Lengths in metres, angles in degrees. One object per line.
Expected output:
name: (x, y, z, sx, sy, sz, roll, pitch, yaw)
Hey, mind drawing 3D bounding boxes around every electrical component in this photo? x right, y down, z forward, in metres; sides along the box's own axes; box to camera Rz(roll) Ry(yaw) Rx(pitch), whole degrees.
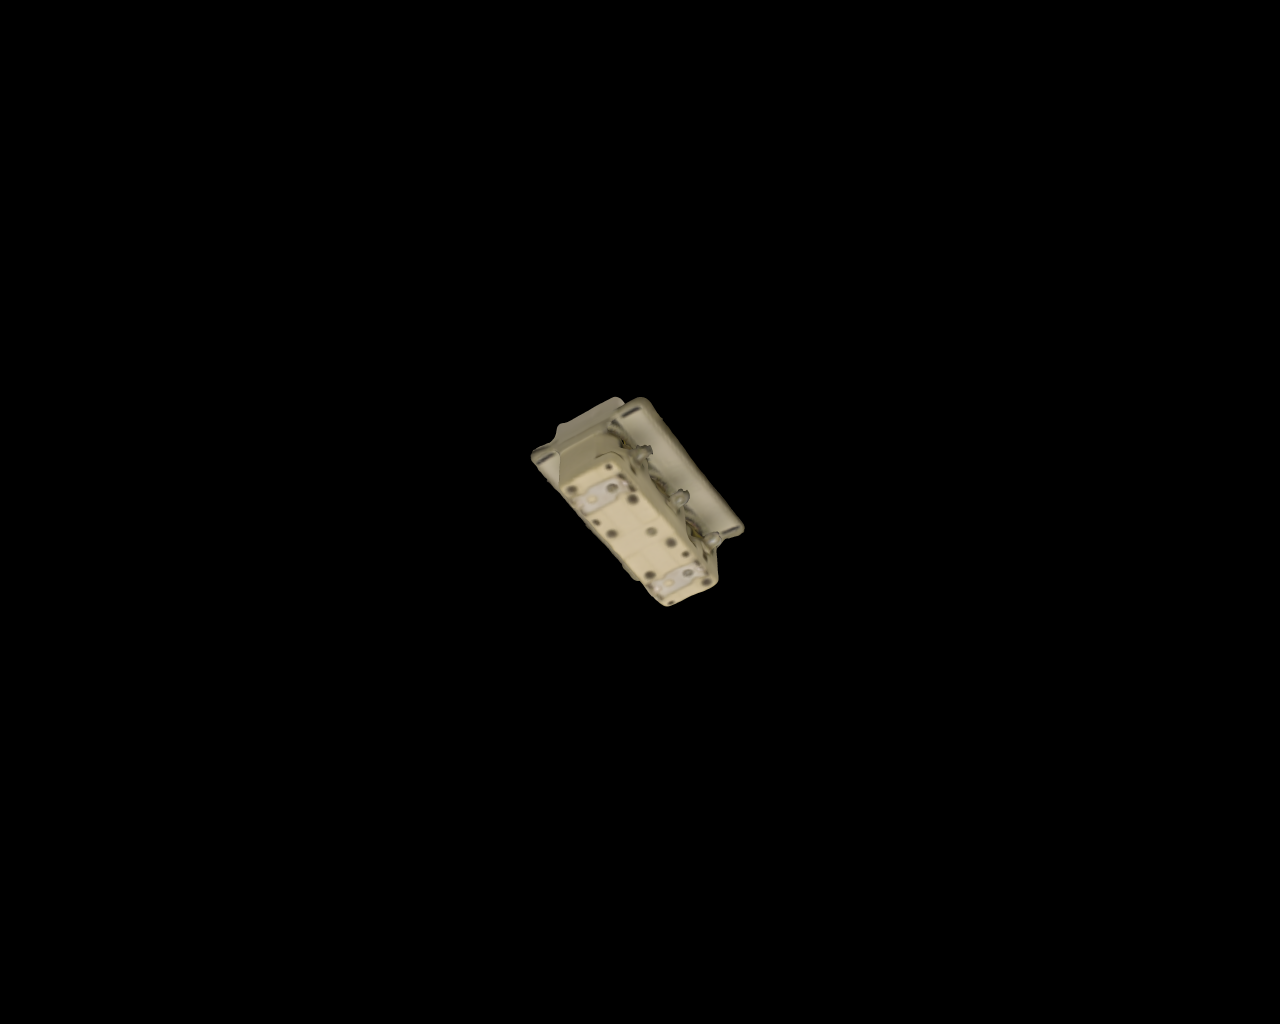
electrical component: (0.001, -0.003, 0.650, 0.078, 0.063, 0.121, -25, -54, 20)
